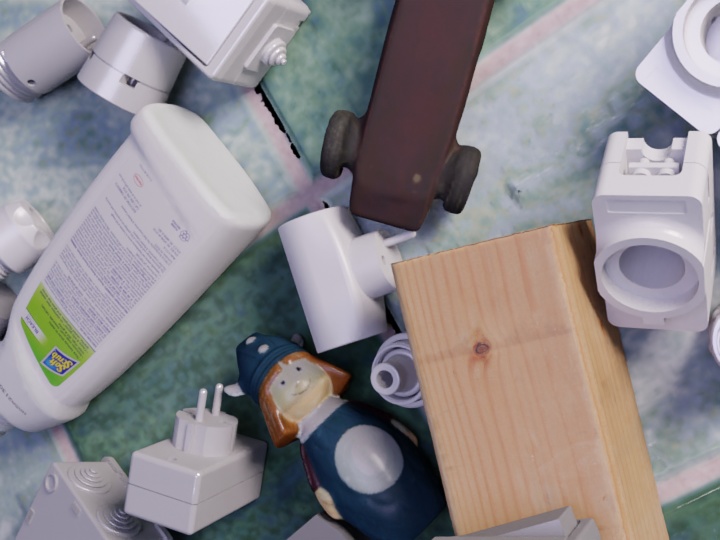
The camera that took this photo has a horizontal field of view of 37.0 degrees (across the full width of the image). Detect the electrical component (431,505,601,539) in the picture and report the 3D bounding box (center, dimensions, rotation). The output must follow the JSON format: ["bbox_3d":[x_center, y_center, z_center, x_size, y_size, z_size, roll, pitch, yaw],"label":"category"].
[{"bbox_3d":[0.075,0.147,0.490,0.096,0.062,0.061,-14,88,24],"label":"electrical component"}]

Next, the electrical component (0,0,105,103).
[{"bbox_3d":[-0.208,-0.138,0.698,0.081,0.043,0.043,-26,84,23],"label":"electrical component"}]

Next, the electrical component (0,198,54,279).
[{"bbox_3d":[-0.237,-0.015,0.713,0.062,0.043,0.043,-36,79,-1],"label":"electrical component"}]

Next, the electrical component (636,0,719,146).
[{"bbox_3d":[0.219,-0.080,0.511,0.150,0.062,0.089,43,108,15],"label":"electrical component"}]

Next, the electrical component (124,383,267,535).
[{"bbox_3d":[-0.094,0.106,0.646,0.047,0.083,0.075,13,99,22],"label":"electrical component"}]

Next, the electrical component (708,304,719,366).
[{"bbox_3d":[0.194,0.035,0.530,0.048,0.062,0.048,2,95,23],"label":"electrical component"}]

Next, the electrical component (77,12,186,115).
[{"bbox_3d":[-0.139,-0.127,0.665,0.055,0.055,0.047,35,102,17],"label":"electrical component"}]

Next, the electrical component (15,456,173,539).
[{"bbox_3d":[-0.177,0.180,0.689,0.100,0.048,0.099,40,109,38],"label":"electrical component"}]

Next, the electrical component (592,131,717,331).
[{"bbox_3d":[0.145,-0.015,0.526,0.050,0.055,0.089,3,136,23],"label":"electrical component"}]

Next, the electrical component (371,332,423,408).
[{"bbox_3d":[0.027,0.056,0.602,0.043,0.062,0.043,2,95,27],"label":"electrical component"}]

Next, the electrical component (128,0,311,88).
[{"bbox_3d":[-0.081,-0.153,0.634,0.096,0.061,0.061,44,109,14],"label":"electrical component"}]

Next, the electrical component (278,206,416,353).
[{"bbox_3d":[0.000,0.000,0.619,0.079,0.044,0.077,-20,86,23],"label":"electrical component"}]
